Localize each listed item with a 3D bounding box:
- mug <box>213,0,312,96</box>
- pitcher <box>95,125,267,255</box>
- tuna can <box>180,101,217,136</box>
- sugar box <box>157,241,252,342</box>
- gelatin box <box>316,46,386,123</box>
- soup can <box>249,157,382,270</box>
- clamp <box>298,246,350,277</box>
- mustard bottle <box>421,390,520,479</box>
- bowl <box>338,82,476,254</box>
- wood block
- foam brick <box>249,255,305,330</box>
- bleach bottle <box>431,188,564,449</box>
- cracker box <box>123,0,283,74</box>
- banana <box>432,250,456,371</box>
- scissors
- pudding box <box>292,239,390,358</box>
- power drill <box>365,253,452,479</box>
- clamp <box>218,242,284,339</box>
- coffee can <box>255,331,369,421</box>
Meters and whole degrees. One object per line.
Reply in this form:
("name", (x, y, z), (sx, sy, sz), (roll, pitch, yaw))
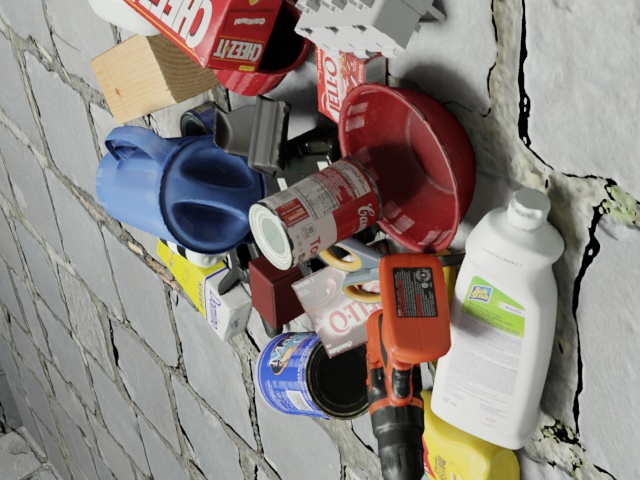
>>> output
("mug", (-0.062, -0.203, 1.056), (0.082, 0.093, 0.117), (144, 128, -69))
("pitcher", (-0.183, -0.069, 1.260), (0.243, 0.144, 0.149), (12, 109, 57))
("tuna can", (-0.137, -0.124, 1.312), (0.086, 0.033, 0.086), (42, 147, 35))
("sugar box", (-0.166, 0.052, 1.519), (0.176, 0.048, 0.093), (53, 152, 21))
("gelatin box", (0.028, -0.145, 0.996), (0.073, 0.030, 0.089), (41, 146, 38))
("soup can", (-0.004, -0.024, 0.960), (0.069, 0.102, 0.068), (43, 149, 34))
("clamp", (-0.008, 0.001, 1.194), (0.210, 0.036, 0.165), (49, 149, 28))
("mustard bottle", (0.124, 0.212, 1.126), (0.192, 0.058, 0.096), (33, 141, 46))
("bowl", (0.085, -0.071, 0.933), (0.162, 0.055, 0.162), (42, 148, 35))
("wood block", (-0.190, -0.205, 1.271), (0.206, 0.090, 0.091), (-1, 114, 61))
("foam brick", (-0.050, 0.058, 1.306), (0.051, 0.052, 0.078), (40, 145, 38))
("bleach bottle", (0.161, 0.065, 0.908), (0.103, 0.068, 0.251), (21, 133, 16))
("cracker box", (-0.090, -0.281, 0.945), (0.164, 0.071, 0.214), (42, 119, 35))
("banana", (0.133, 0.101, 1.036), (0.070, 0.037, 0.198), (-15, 105, 38))
("scissors", (0.064, 0.014, 0.998), (0.096, 0.016, 0.202), (42, 149, -8))
("pudding box", (0.038, 0.062, 1.117), (0.114, 0.039, 0.090), (-28, 89, 37))
("power drill", (0.075, 0.113, 0.960), (0.188, 0.057, 0.184), (98, 168, -56))
("clamp", (-0.096, 0.038, 1.382), (0.120, 0.039, 0.171), (25, 131, 34))
("coffee can", (-0.003, 0.158, 1.256), (0.141, 0.102, 0.103), (-13, 103, 63))
